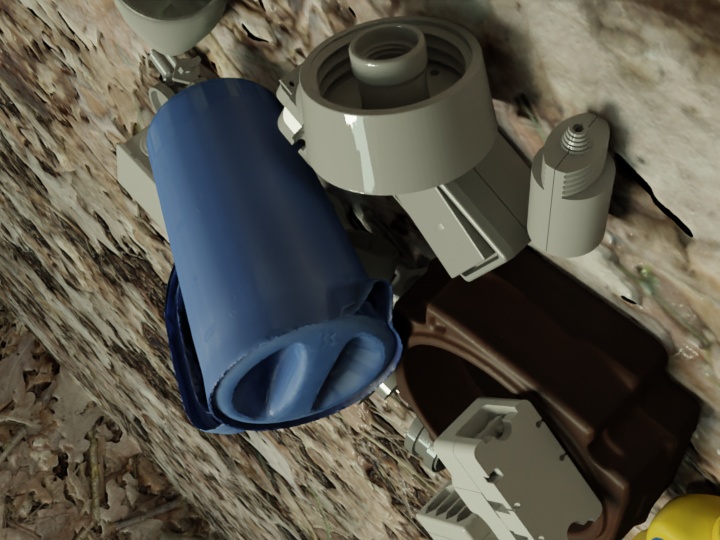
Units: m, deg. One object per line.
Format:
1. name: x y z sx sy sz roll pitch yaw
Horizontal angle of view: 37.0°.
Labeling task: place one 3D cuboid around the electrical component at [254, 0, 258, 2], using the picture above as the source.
1. electrical component: -0.083 -0.206 0.675 0.043 0.043 0.081 8 135 59

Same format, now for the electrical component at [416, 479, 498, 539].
1. electrical component: 0.101 0.220 0.893 0.075 0.047 0.083 53 158 -12

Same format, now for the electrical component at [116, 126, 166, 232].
1. electrical component: -0.196 -0.090 1.075 0.099 0.048 0.099 46 158 7

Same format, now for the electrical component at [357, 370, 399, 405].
1. electrical component: 0.022 0.090 0.955 0.074 0.052 0.138 45 159 10

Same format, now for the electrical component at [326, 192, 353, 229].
1. electrical component: -0.034 -0.039 0.861 0.077 0.043 0.079 47 158 4

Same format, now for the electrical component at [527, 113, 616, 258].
1. electrical component: 0.112 -0.047 0.568 0.043 0.043 0.081 37 156 27

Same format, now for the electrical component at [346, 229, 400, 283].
1. electrical component: 0.000 0.000 0.828 0.055 0.055 0.047 34 115 34

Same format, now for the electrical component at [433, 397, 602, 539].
1. electrical component: 0.093 0.125 0.653 0.089 0.050 0.056 54 157 -12

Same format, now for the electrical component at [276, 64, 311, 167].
1. electrical component: -0.017 -0.103 0.703 0.078 0.058 0.057 50 161 -1

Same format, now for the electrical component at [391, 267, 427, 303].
1. electrical component: 0.044 0.028 0.825 0.043 0.043 0.062 40 158 21

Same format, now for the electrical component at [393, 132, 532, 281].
1. electrical component: 0.061 -0.047 0.643 0.096 0.061 0.062 49 158 -2

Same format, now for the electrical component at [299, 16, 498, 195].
1. electrical component: 0.018 -0.097 0.584 0.108 0.108 0.060 31 147 38

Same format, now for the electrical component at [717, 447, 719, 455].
1. electrical component: 0.235 0.118 0.603 0.077 0.047 0.065 13 139 56
